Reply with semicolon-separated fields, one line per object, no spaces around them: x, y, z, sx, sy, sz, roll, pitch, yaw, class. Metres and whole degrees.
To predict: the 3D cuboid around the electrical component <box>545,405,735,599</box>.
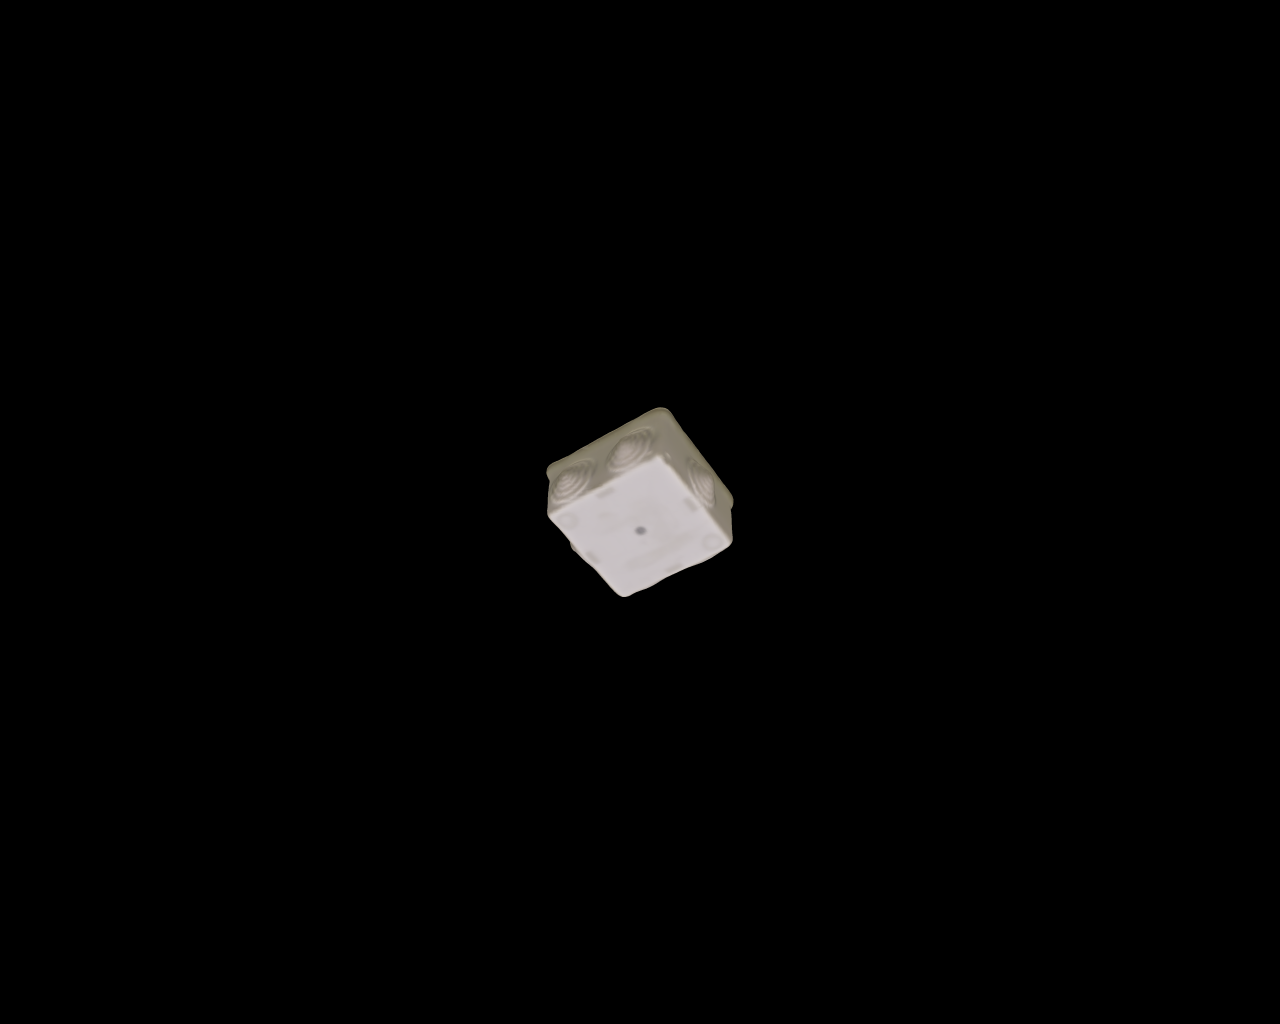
0.001;-0.003;0.650;0.099;0.099;0.048;-27;33;19;electrical component
